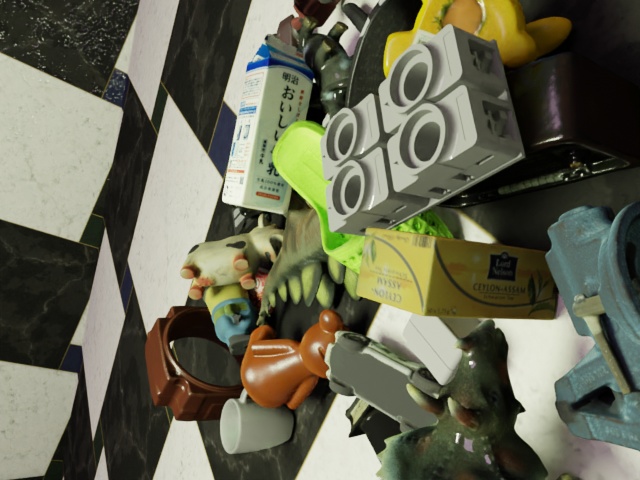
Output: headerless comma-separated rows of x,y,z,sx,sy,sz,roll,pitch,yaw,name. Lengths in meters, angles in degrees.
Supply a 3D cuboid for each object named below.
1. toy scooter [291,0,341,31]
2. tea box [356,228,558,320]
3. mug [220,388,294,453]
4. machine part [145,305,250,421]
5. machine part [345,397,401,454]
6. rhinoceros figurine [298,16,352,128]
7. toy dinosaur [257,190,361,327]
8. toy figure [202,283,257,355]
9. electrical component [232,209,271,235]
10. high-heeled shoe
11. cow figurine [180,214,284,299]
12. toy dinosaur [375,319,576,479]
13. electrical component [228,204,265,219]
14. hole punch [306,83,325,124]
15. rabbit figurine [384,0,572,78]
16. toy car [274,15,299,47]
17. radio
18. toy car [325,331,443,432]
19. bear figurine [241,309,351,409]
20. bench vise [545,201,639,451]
0.014,-0.390,0.827,0.135,0.075,0.184,-57,20,-20,toy scooter
0.131,0.032,0.501,0.098,0.169,0.068,12,94,60,tea box
-0.098,0.288,0.877,0.081,0.107,0.109,5,85,58,mug
-0.200,0.215,0.965,0.087,0.201,0.202,-60,39,29,machine part
0.076,0.245,0.675,0.084,0.039,0.139,-60,36,20,machine part
0.016,-0.231,0.763,0.112,0.073,0.190,-58,44,44,rhinoceros figurine
-0.002,-0.002,0.785,0.471,0.105,0.198,-46,51,50,toy dinosaur
-0.164,0.121,0.970,0.082,0.089,0.180,-52,41,31,toy figure
-0.146,-0.043,1.074,0.119,0.048,0.075,-37,53,47,electrical component
0.097,-0.272,0.650,0.248,0.086,0.145,-50,22,17,high-heeled shoe
-0.139,0.025,0.946,0.127,0.195,0.085,-95,-10,-52,cow figurine
0.094,0.268,0.497,0.404,0.192,0.131,-64,34,25,toy dinosaur
-0.099,-0.108,0.962,0.134,0.058,0.115,-21,41,56,electrical component
-0.044,-0.190,0.867,0.092,0.142,0.115,-19,80,60,hole punch
0.159,-0.200,0.537,0.163,0.173,0.121,15,102,13,rabbit figurine
-0.049,-0.297,0.961,0.089,0.053,0.202,-9,81,53,toy car
0.165,-0.085,0.504,0.230,0.131,0.073,-11,76,57,radio
0.082,0.170,0.639,0.202,0.056,0.073,19,100,45,toy car
-0.021,0.165,0.794,0.196,0.120,0.132,-34,8,21,bear figurine
0.253,0.060,0.350,0.240,0.129,0.223,-40,51,56,bench vise
